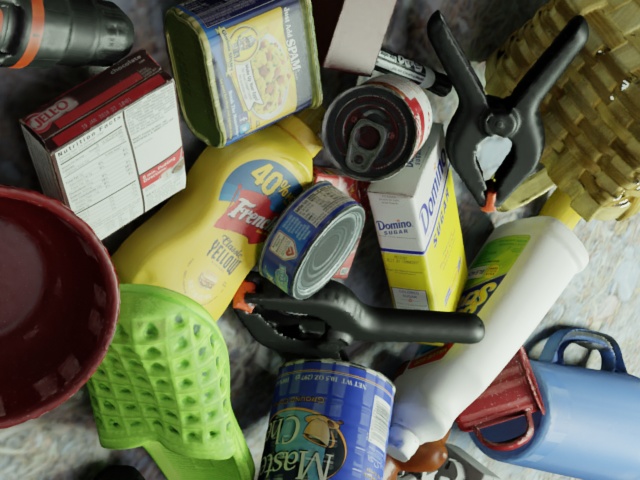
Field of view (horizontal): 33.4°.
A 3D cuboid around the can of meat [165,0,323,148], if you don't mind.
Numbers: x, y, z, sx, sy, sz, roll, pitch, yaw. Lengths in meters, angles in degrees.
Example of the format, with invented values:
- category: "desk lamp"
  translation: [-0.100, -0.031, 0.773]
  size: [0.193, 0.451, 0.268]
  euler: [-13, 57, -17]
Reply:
- category: "can of meat"
  translation: [-0.051, -0.121, 0.713]
  size: [0.083, 0.058, 0.102]
  euler: [-29, 132, -25]

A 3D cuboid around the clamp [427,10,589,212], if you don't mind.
- category: "clamp"
  translation: [0.150, -0.103, 0.837]
  size: [0.039, 0.120, 0.171]
  euler: [-74, 159, -54]

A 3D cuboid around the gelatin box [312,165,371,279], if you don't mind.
- category: "gelatin box"
  translation: [0.002, -0.013, 0.849]
  size: [0.073, 0.030, 0.089]
  euler: [4, 111, -45]

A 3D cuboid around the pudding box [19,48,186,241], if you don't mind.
- category: "pudding box"
  translation: [-0.132, -0.054, 0.669]
  size: [0.090, 0.039, 0.113]
  euler: [-34, 153, -22]

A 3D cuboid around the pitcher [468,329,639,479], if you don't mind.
- category: "pitcher"
  translation: [0.268, 0.186, 1.167]
  size: [0.242, 0.149, 0.145]
  euler: [18, 118, -44]

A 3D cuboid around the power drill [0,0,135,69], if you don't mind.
- category: "power drill"
  translation: [-0.162, -0.183, 0.568]
  size: [0.184, 0.057, 0.188]
  euler: [-3, 116, -47]

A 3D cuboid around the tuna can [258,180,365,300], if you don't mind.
- category: "tuna can"
  translation: [-0.005, 0.001, 0.781]
  size: [0.086, 0.034, 0.086]
  euler: [-45, 159, -23]

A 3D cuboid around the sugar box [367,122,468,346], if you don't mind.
- category: "sugar box"
  translation: [0.086, -0.003, 0.900]
  size: [0.176, 0.048, 0.093]
  euler: [77, 29, -43]

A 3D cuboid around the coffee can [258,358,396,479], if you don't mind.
- category: "coffee can"
  translation: [0.003, 0.181, 0.872]
  size: [0.102, 0.103, 0.140]
  euler: [47, 45, -48]

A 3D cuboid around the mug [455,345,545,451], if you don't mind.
- category: "mug"
  translation: [0.165, 0.146, 1.023]
  size: [0.081, 0.117, 0.093]
  euler: [-20, 152, 11]

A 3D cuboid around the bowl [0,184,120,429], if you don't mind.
- category: "bowl"
  translation: [-0.206, 0.034, 0.645]
  size: [0.162, 0.055, 0.162]
  euler: [-9, 115, -20]

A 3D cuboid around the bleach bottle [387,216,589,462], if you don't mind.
- category: "bleach bottle"
  translation: [0.138, 0.091, 0.954]
  size: [0.068, 0.103, 0.250]
  euler: [46, 65, -18]

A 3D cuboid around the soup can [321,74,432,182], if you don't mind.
- category: "soup can"
  translation: [0.044, -0.085, 0.784]
  size: [0.102, 0.068, 0.068]
  euler: [-46, 156, -72]

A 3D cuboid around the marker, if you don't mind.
- category: "marker"
  translation: [0.066, -0.135, 0.842]
  size: [0.120, 0.020, 0.020]
  euler: [11, 106, -46]

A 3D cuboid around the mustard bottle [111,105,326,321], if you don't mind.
- category: "mustard bottle"
  translation: [-0.060, -0.024, 0.763]
  size: [0.191, 0.058, 0.096]
  euler: [-51, 137, -7]

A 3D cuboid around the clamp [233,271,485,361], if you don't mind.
- category: "clamp"
  translation: [0.021, 0.069, 0.864]
  size: [0.165, 0.036, 0.209]
  euler: [-27, 140, 32]

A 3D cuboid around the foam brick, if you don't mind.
- category: "foam brick"
  translation: [0.015, -0.161, 0.753]
  size: [0.051, 0.053, 0.078]
  euler: [3, 113, -45]

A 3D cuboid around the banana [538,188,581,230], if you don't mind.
- category: "banana"
  translation: [0.229, 0.000, 1.048]
  size: [0.037, 0.069, 0.198]
  euler: [20, 117, -15]
